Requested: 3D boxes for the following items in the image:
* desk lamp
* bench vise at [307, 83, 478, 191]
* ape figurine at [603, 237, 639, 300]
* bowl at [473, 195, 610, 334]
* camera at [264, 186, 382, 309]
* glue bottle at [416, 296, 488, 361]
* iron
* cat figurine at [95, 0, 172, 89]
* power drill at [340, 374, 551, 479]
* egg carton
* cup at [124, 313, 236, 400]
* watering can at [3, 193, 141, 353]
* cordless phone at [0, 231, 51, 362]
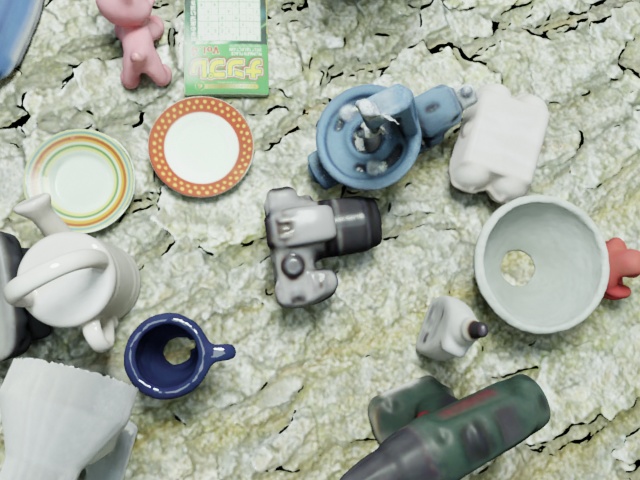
[{"bbox_3d":[-0.254,0.216,0.574,0.118,0.213,0.203,13,82,-3],"label":"desk lamp"},{"bbox_3d":[0.082,-0.144,0.644,0.207,0.219,0.121,-43,88,-8],"label":"bench vise"},{"bbox_3d":[0.368,0.033,0.712,0.076,0.092,0.078,16,82,-2],"label":"ape figurine"},{"bbox_3d":[0.262,0.031,0.711,0.167,0.074,0.167,1,83,-5],"label":"bowl"},{"bbox_3d":[0.006,0.002,0.680,0.137,0.100,0.143,-9,84,-6],"label":"camera"},{"bbox_3d":[0.153,0.101,0.644,0.037,0.173,0.078,23,82,-1],"label":"glue bottle"},{"bbox_3d":[-0.405,-0.311,0.662,0.118,0.141,0.258,18,82,-2],"label":"iron"},{"bbox_3d":[-0.226,-0.261,0.683,0.067,0.117,0.128,-12,84,-6],"label":"cat figurine"},{"bbox_3d":[0.115,0.205,0.610,0.230,0.208,0.075,-22,85,-7],"label":"power drill"},{"bbox_3d":[0.227,-0.123,0.730,0.107,0.069,0.150,17,82,-2],"label":"egg carton"},{"bbox_3d":[-0.153,0.128,0.653,0.118,0.095,0.092,-4,83,-5],"label":"cup"},{"bbox_3d":[-0.267,0.036,0.605,0.173,0.194,0.101,42,82,1],"label":"watering can"},{"bbox_3d":[-0.365,0.058,0.598,0.094,0.185,0.147,-14,84,-6],"label":"cordless phone"}]
